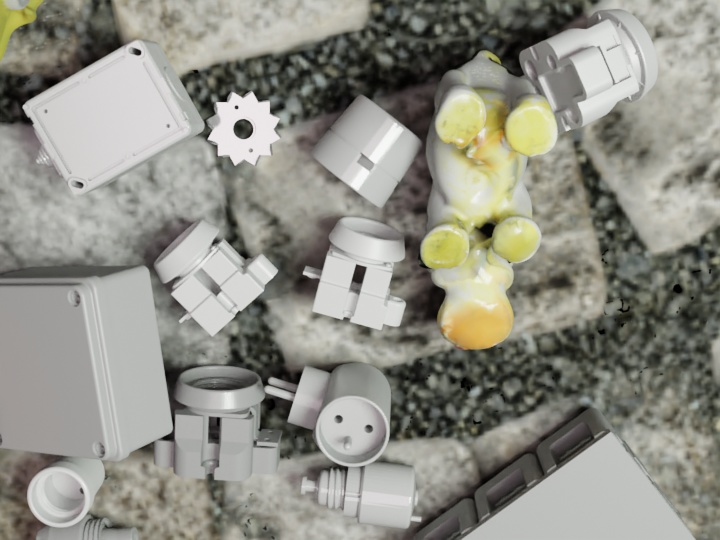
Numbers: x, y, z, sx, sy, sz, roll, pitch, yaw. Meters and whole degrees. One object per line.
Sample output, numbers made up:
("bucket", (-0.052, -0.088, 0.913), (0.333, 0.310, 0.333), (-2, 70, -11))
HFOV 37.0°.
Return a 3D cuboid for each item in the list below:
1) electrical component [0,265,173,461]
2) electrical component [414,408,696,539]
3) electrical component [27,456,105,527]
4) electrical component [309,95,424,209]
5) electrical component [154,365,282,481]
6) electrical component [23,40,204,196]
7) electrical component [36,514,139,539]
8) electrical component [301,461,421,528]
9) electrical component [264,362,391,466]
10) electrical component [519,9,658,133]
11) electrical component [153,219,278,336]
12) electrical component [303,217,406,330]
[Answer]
("electrical component", (-0.177, 0.054, 0.654), (0.109, 0.056, 0.108), (-1, 101, 33))
("electrical component", (0.118, 0.169, 0.680), (0.150, 0.061, 0.089), (-38, 96, 8))
("electrical component", (-0.188, 0.138, 0.694), (0.040, 0.046, 0.040), (0, 100, 2))
("electrical component", (0.005, -0.072, 0.647), (0.055, 0.055, 0.047), (37, 95, -4))
("electrical component", (-0.089, 0.095, 0.678), (0.078, 0.058, 0.057), (4, 103, 2))
("electrical component", (-0.150, -0.089, 0.646), (0.096, 0.061, 0.061), (-28, 98, 7))
("electrical component", (-0.177, 0.181, 0.703), (0.062, 0.043, 0.043), (-9, 99, 3))
("electrical component", (0.002, 0.142, 0.691), (0.078, 0.040, 0.040), (6, 100, 1))
("electrical component", (-0.020, 0.082, 0.662), (0.079, 0.077, 0.044), (18, 100, -1))
("electrical component", (0.135, -0.117, 0.627), (0.057, 0.078, 0.058), (-27, 97, -12))
("electrical component", (-0.094, 0.002, 0.668), (0.066, 0.048, 0.055), (-41, 103, 8))
("electrical component", (0.000, 0.000, 0.664), (0.066, 0.048, 0.055), (15, 108, 0))
